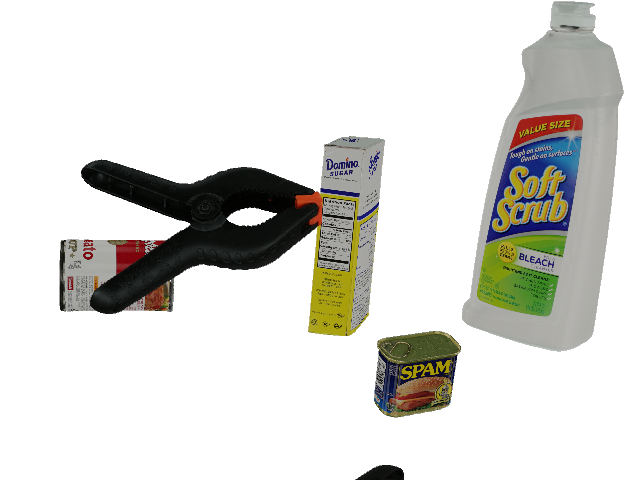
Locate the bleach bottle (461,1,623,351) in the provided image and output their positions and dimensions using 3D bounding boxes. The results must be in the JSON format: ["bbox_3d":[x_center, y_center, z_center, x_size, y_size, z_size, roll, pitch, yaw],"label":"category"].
[{"bbox_3d":[0.167,-0.050,0.795,0.103,0.251,0.067,16,21,38],"label":"bleach bottle"}]

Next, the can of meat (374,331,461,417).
[{"bbox_3d":[0.118,0.166,1.324,0.102,0.084,0.057,-6,27,-21],"label":"can of meat"}]

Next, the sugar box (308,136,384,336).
[{"bbox_3d":[0.025,-0.006,0.998,0.048,0.176,0.093,5,11,13],"label":"sugar box"}]

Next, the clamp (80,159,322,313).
[{"bbox_3d":[-0.087,-0.020,0.746,0.171,0.120,0.039,-14,-25,-13],"label":"clamp"}]

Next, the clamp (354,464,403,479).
[{"bbox_3d":[-0.032,0.199,0.645,0.210,0.036,0.164,-4,27,3],"label":"clamp"}]

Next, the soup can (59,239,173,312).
[{"bbox_3d":[-0.189,0.033,0.991,0.102,0.068,0.068,1,0,-11],"label":"soup can"}]
